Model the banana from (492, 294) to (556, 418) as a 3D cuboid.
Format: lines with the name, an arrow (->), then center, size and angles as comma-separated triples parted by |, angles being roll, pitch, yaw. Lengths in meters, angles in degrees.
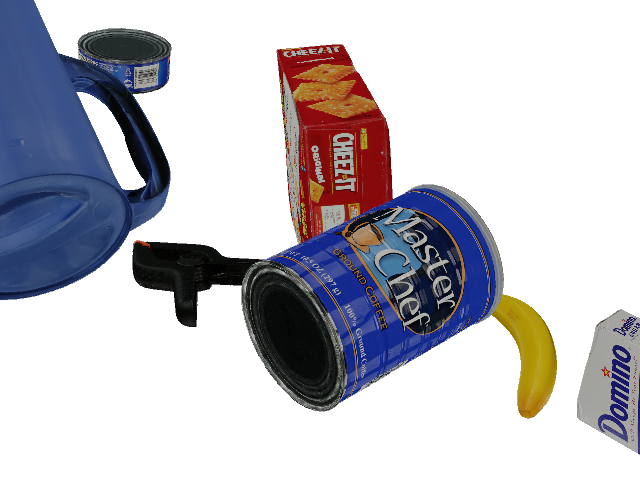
banana -> 0.215, 0.114, 1.140 | 0.069, 0.037, 0.198 | -25, 34, 4

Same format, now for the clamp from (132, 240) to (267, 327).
clamp -> -0.128, 0.035, 1.057 | 0.210, 0.036, 0.164 | 12, 21, 39

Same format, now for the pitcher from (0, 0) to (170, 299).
pitcher -> -0.221, -0.090, 0.759 | 0.145, 0.243, 0.149 | -34, -30, 15

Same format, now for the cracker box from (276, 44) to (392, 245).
cracker box -> 0.011, -0.060, 0.910 | 0.072, 0.164, 0.214 | -6, 26, -5

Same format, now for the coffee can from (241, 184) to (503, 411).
coffee can -> 0.034, 0.035, 0.696 | 0.140, 0.103, 0.103 | -25, 14, -32

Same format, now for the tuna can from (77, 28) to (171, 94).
tuna can -> -0.183, -0.168, 0.996 | 0.086, 0.034, 0.086 | 5, 30, -3

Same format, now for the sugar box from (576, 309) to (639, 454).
sugar box -> 0.281, 0.132, 0.800 | 0.176, 0.093, 0.048 | 26, 35, 35
